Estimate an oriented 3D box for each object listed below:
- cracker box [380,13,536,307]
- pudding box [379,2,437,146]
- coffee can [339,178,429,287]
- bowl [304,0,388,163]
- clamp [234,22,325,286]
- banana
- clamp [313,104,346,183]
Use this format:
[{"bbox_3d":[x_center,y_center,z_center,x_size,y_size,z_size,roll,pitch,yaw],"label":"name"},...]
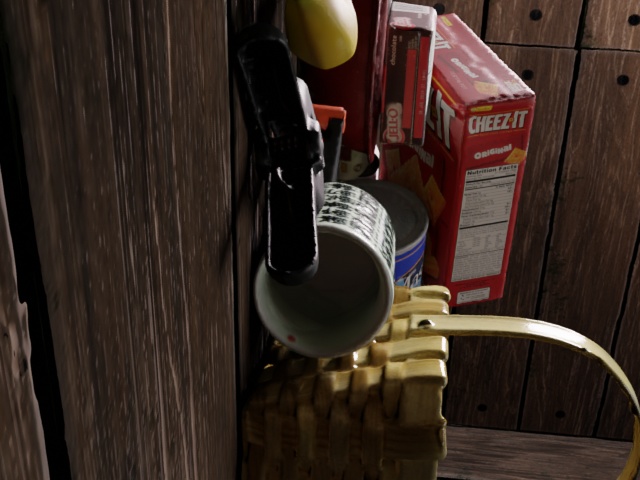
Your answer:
[{"bbox_3d":[0.113,-0.071,0.965,0.164,0.072,0.214,-119,-155,-49],"label":"cracker box"},{"bbox_3d":[0.067,-0.131,0.830,0.113,0.039,0.090,-70,165,-67],"label":"pudding box"},{"bbox_3d":[0.041,0.031,0.956,0.102,0.103,0.140,-80,173,-49],"label":"coffee can"},{"bbox_3d":[0.020,-0.141,0.825,0.162,0.055,0.162,5,89,-85],"label":"bowl"},{"bbox_3d":[-0.018,-0.056,0.552,0.171,0.039,0.120,-92,179,-74],"label":"clamp"},{"bbox_3d":[-0.001,-0.132,0.570,0.198,0.037,0.069,-94,180,-69],"label":"banana"},{"bbox_3d":[-0.005,0.001,0.766,0.210,0.036,0.164,95,2,-45],"label":"clamp"}]
